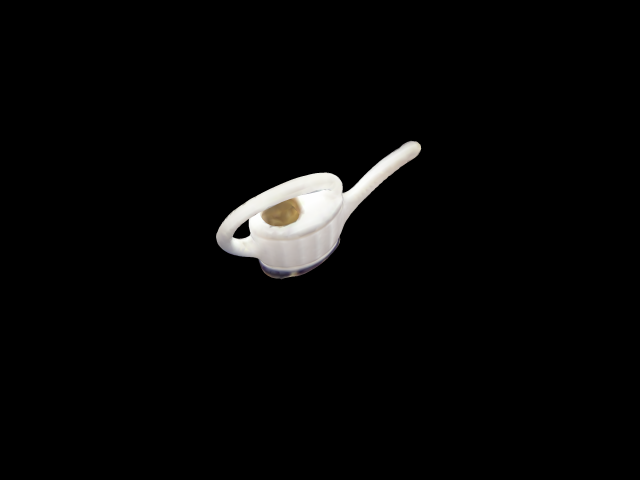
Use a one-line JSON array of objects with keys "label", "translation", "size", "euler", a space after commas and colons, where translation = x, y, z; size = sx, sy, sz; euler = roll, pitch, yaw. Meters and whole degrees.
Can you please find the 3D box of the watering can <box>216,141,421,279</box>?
[{"label": "watering can", "translation": [0.003, -0.043, 0.850], "size": [0.349, 0.106, 0.219], "euler": [-22, -26, -11]}]
